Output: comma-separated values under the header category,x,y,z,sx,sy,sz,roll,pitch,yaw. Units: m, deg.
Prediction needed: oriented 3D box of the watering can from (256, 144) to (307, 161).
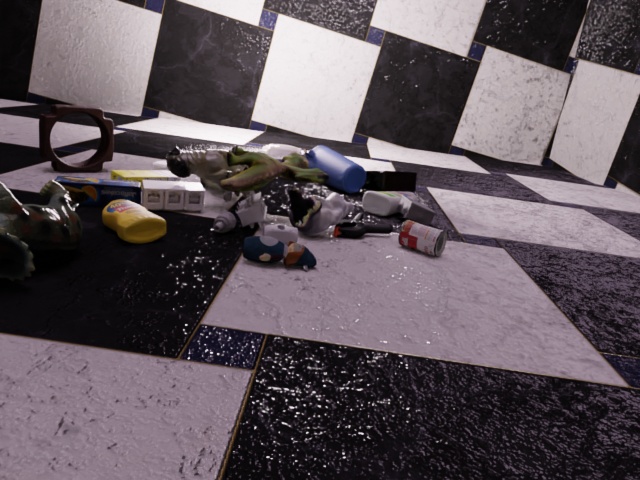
category,x,y,z,sx,sy,sz,roll,pitch,yaw
watering can,-0.156,-0.340,2.088,0.224,0.102,0.352,8,17,-4

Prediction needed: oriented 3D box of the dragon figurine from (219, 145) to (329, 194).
category,x,y,z,sx,sy,sz,roll,pitch,yaw
dragon figurine,-0.098,-0.166,1.270,0.243,0.120,0.416,0,19,0

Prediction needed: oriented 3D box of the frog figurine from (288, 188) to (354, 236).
category,x,y,z,sx,sy,sz,roll,pitch,yaw
frog figurine,0.004,-0.066,1.312,0.137,0.123,0.159,2,-7,43
